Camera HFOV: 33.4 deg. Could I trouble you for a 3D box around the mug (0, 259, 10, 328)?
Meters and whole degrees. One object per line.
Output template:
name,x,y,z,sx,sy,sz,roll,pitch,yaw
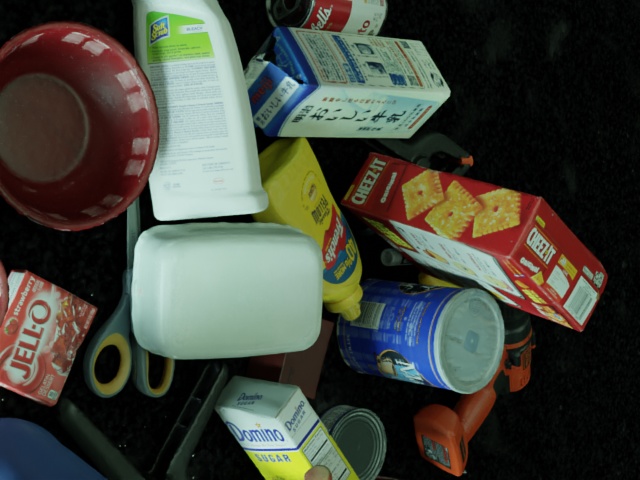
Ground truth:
mug,-0.288,0.028,0.756,0.093,0.082,0.117,-45,121,-32

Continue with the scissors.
scissors,-0.173,0.046,0.910,0.096,0.016,0.202,-24,109,-40

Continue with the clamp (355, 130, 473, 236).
clamp,0.093,-0.084,1.136,0.171,0.039,0.120,-24,115,-38

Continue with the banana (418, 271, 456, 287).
banana,0.181,0.058,1.230,0.197,0.037,0.069,-7,93,-42

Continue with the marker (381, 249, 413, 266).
marker,0.115,0.018,1.176,0.120,0.020,0.020,-1,93,-43

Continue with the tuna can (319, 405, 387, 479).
tuna can,0.027,0.213,1.096,0.085,0.034,0.086,-3,95,-43

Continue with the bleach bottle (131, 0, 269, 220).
bleach bottle,-0.105,-0.146,0.909,0.102,0.068,0.251,-5,96,1

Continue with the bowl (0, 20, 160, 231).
bowl,-0.208,-0.089,0.841,0.161,0.055,0.162,-3,95,-43

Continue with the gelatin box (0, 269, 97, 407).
gelatin box,-0.228,0.078,0.850,0.073,0.030,0.089,35,69,-38

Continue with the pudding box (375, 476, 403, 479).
pudding box,0.091,0.308,1.159,0.113,0.039,0.090,19,80,-40

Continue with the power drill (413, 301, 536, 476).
power drill,0.177,0.155,1.185,0.187,0.057,0.184,-48,144,-26

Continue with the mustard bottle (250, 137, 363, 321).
mustard bottle,-0.006,0.001,1.032,0.191,0.058,0.096,63,34,-27

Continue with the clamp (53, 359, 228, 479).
clamp,-0.155,0.210,0.917,0.164,0.036,0.210,-1,99,-39

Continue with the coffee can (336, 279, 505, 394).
coffee can,0.101,0.095,1.084,0.102,0.141,0.103,-3,95,-43

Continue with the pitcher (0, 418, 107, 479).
pitcher,-0.196,0.211,0.744,0.148,0.243,0.145,-13,103,-35

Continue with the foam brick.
foam brick,-0.030,0.108,1.024,0.052,0.051,0.078,26,75,-40

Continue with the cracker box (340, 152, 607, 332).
cracker box,0.150,-0.002,1.035,0.164,0.214,0.072,39,78,-44

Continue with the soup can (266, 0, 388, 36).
soup can,0.007,-0.227,1.026,0.102,0.069,0.068,-2,94,-44

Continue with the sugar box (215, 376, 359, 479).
sugar box,-0.022,0.207,1.009,0.048,0.094,0.176,-52,124,-30
